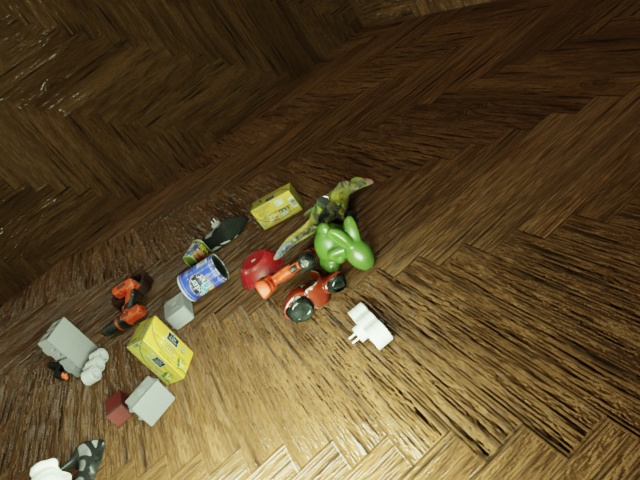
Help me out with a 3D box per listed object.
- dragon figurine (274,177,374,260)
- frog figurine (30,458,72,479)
[{"bbox_3d":[0.005,-0.083,1.659,0.411,0.121,0.244,-35,9,-4],"label":"dragon figurine"},{"bbox_3d":[-0.560,0.541,1.049,0.161,0.121,0.138,43,27,19],"label":"frog figurine"}]
